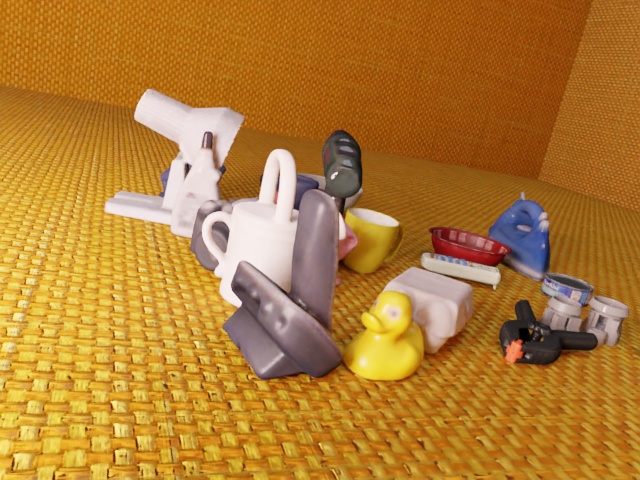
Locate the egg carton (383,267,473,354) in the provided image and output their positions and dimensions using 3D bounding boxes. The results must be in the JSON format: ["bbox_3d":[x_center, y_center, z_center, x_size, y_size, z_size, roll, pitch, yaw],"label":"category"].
[{"bbox_3d":[0.136,0.087,0.732,0.107,0.069,0.151,18,16,21],"label":"egg carton"}]

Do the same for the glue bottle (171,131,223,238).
[{"bbox_3d":[-0.189,-0.088,0.915,0.078,0.173,0.037,12,15,-1],"label":"glue bottle"}]

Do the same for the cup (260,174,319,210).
[{"bbox_3d":[-0.067,-0.082,1.147,0.118,0.095,0.091,9,15,-10],"label":"cup"}]

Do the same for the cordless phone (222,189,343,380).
[{"bbox_3d":[-0.028,0.032,0.578,0.094,0.185,0.147,1,18,-36],"label":"cordless phone"}]

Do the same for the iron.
[{"bbox_3d":[0.447,-0.016,1.222,0.118,0.141,0.258,12,15,-2],"label":"iron"}]

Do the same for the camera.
[{"bbox_3d":[-0.129,-0.011,0.821,0.142,0.101,0.137,18,16,21],"label":"camera"}]

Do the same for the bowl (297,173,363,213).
[{"bbox_3d":[0.011,-0.097,1.303,0.167,0.075,0.167,11,15,-3],"label":"bowl"}]

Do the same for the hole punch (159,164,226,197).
[{"bbox_3d":[-0.252,-0.119,1.141,0.108,0.091,0.101,17,15,17],"label":"hole punch"}]

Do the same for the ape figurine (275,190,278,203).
[{"bbox_3d":[-0.086,-0.042,0.989,0.076,0.092,0.077,3,18,-32],"label":"ape figurine"}]

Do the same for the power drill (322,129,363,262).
[{"bbox_3d":[0.022,-0.078,0.981,0.075,0.208,0.229,10,15,-7],"label":"power drill"}]

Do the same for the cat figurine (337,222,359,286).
[{"bbox_3d":[0.008,0.003,0.845,0.067,0.118,0.127,6,16,-21],"label":"cat figurine"}]

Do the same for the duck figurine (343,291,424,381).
[{"bbox_3d":[0.077,0.096,0.619,0.105,0.086,0.077,-3,21,-45],"label":"duck figurine"}]

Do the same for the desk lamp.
[{"bbox_3d":[-0.244,-0.138,0.978,0.203,0.213,0.118,10,15,-9],"label":"desk lamp"}]

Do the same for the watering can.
[{"bbox_3d":[-0.054,-0.016,0.718,0.173,0.194,0.100,-1,20,-40],"label":"watering can"}]
